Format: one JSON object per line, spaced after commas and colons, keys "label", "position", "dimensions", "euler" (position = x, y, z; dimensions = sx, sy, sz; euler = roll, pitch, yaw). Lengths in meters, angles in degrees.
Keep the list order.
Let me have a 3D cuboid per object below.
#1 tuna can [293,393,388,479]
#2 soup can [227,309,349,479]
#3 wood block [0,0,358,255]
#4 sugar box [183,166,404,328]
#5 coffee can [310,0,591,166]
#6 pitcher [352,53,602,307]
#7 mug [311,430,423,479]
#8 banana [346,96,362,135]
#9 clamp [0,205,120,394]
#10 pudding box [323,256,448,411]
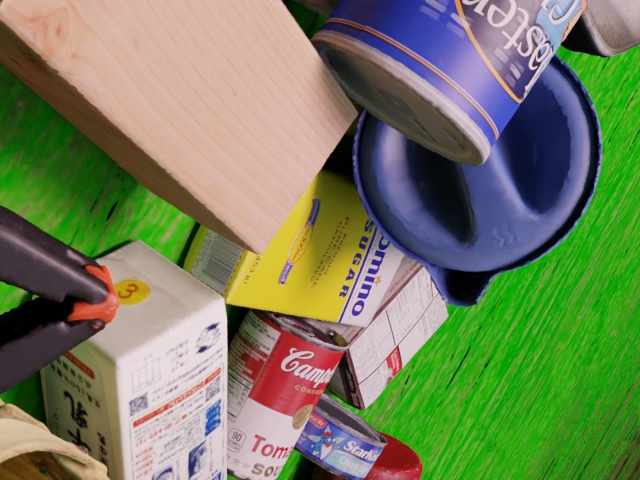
{"label": "tuna can", "position": [0.003, 0.133, 0.748], "dimensions": [0.034, 0.086, 0.086], "euler": [-58, 148, 0]}
{"label": "soup can", "position": [-0.035, 0.096, 0.683], "dimensions": [0.068, 0.069, 0.102], "euler": [18, 101, -58]}
{"label": "wood block", "position": [-0.075, -0.086, 0.457], "dimensions": [0.091, 0.090, 0.206], "euler": [-55, 148, -7]}
{"label": "sugar box", "position": [-0.004, 0.001, 0.669], "dimensions": [0.176, 0.048, 0.093], "euler": [16, 102, -57]}
{"label": "coffee can", "position": [0.075, -0.122, 0.519], "dimensions": [0.140, 0.103, 0.102], "euler": [-56, 148, -3]}
{"label": "pitcher", "position": [0.114, -0.054, 0.678], "dimensions": [0.149, 0.145, 0.242], "euler": [-41, 169, 11]}
{"label": "mug", "position": [0.033, 0.198, 0.855], "dimensions": [0.117, 0.093, 0.081], "euler": [-59, 166, -77]}
{"label": "banana", "position": [0.067, -0.129, 0.648], "dimensions": [0.197, 0.037, 0.070], "euler": [-50, -170, -10]}
{"label": "clamp", "position": [-0.160, 0.031, 0.370], "dimensions": [0.171, 0.039, 0.120], "euler": [8, 118, -19]}
{"label": "pudding box", "position": [0.047, 0.060, 0.797], "dimensions": [0.113, 0.039, 0.090], "euler": [-46, 145, -24]}
